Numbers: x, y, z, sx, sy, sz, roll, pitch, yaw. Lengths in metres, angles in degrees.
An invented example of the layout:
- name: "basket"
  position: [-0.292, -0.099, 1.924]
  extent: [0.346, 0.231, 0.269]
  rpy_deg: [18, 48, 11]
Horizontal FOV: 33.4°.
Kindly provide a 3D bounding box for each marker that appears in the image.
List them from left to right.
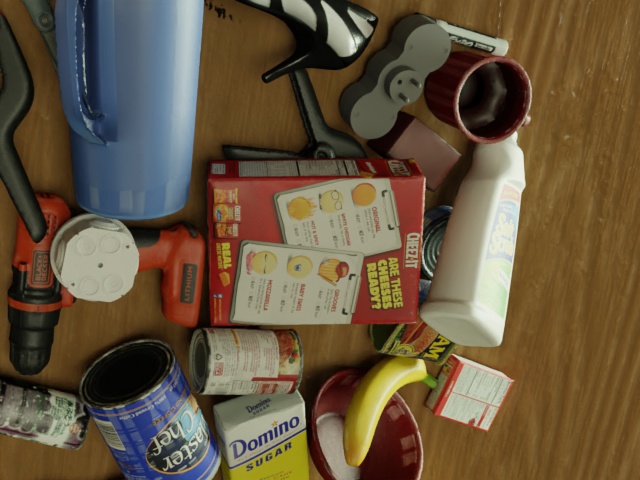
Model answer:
- name: "marker"
  position: [0.148, -0.221, 1.144]
  extent: [0.121, 0.020, 0.020]
  rpy_deg: [12, 103, -26]

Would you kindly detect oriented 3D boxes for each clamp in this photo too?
- name: "clamp"
  position: [-0.324, -0.107, 0.964]
  extent: [0.164, 0.036, 0.210]
  rpy_deg: [5, 96, -10]
- name: "clamp"
  position: [-0.015, -0.085, 1.109]
  extent: [0.120, 0.039, 0.171]
  rpy_deg: [-41, 109, 3]

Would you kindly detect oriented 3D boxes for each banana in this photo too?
- name: "banana"
  position: [0.073, 0.176, 1.198]
  extent: [0.069, 0.037, 0.197]
  rpy_deg: [53, 42, 3]

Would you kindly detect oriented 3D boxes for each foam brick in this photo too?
- name: "foam brick"
  position: [0.100, -0.097, 1.148]
  extent: [0.078, 0.053, 0.051]
  rpy_deg: [35, 92, -30]

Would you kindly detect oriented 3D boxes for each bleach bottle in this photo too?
- name: "bleach bottle"
  position: [0.175, -0.018, 1.150]
  extent: [0.102, 0.068, 0.250]
  rpy_deg: [38, 59, -48]

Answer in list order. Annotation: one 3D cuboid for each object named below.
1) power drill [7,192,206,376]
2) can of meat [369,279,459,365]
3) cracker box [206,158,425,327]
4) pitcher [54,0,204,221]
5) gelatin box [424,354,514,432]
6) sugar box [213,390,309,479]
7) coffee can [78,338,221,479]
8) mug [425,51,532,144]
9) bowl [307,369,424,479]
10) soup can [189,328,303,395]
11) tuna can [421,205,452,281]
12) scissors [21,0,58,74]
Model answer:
- name: "power drill"
  position: [-0.213, 0.048, 1.062]
  extent: [0.187, 0.057, 0.184]
  rpy_deg: [2, 106, -24]
- name: "can of meat"
  position: [0.114, 0.090, 1.201]
  extent: [0.083, 0.057, 0.102]
  rpy_deg: [11, 132, -23]
- name: "cracker box"
  position: [-0.007, 0.001, 1.086]
  extent: [0.213, 0.072, 0.164]
  rpy_deg: [-1, 114, -5]
- name: "pitcher"
  position: [-0.176, -0.143, 0.968]
  extent: [0.149, 0.145, 0.243]
  rpy_deg: [-6, 113, -24]
- name: "gelatin box"
  position: [0.180, 0.185, 1.292]
  extent: [0.089, 0.030, 0.073]
  rpy_deg: [21, 97, -28]
- name: "sugar box"
  position: [-0.061, 0.241, 1.174]
  extent: [0.093, 0.048, 0.176]
  rpy_deg: [-17, 132, -17]
- name: "coffee can"
  position: [-0.172, 0.187, 1.094]
  extent: [0.102, 0.103, 0.140]
  rpy_deg: [-27, 122, -13]
- name: "mug"
  position: [0.174, -0.152, 1.144]
  extent: [0.117, 0.082, 0.093]
  rpy_deg: [20, 99, -27]
- name: "bowl"
  position: [0.040, 0.230, 1.205]
  extent: [0.162, 0.162, 0.055]
  rpy_deg: [26, 140, -28]
- name: "soup can"
  position: [-0.076, 0.124, 1.087]
  extent: [0.102, 0.069, 0.068]
  rpy_deg: [3, 106, -22]
- name: "tuna can"
  position: [0.142, 0.006, 1.212]
  extent: [0.086, 0.034, 0.086]
  rpy_deg: [-7, 110, -20]
- name: "scissors"
  position: [-0.242, -0.220, 0.981]
  extent: [0.096, 0.016, 0.201]
  rpy_deg: [-38, 118, -7]
